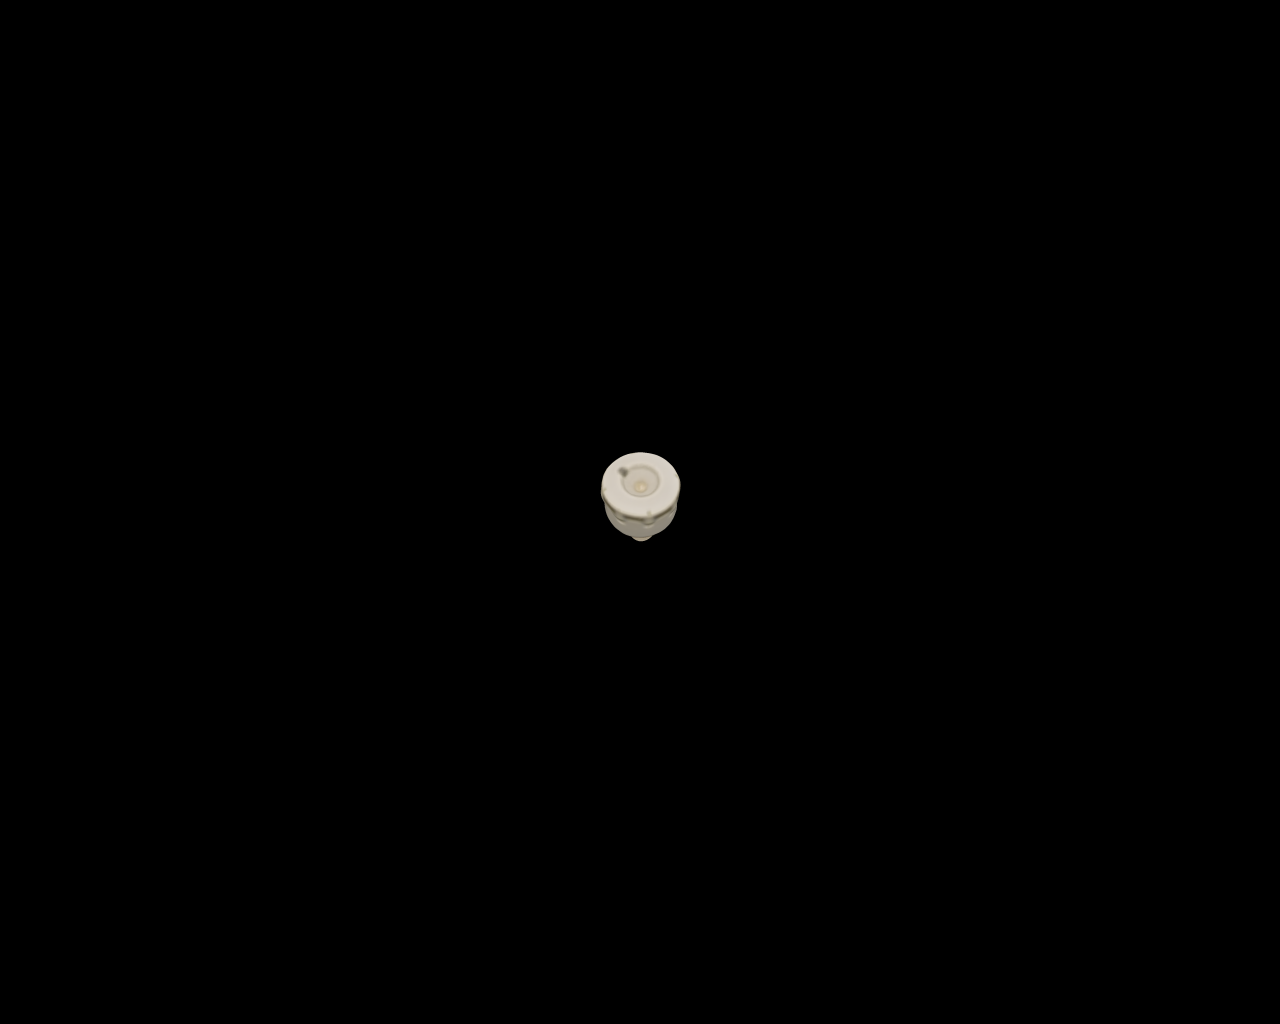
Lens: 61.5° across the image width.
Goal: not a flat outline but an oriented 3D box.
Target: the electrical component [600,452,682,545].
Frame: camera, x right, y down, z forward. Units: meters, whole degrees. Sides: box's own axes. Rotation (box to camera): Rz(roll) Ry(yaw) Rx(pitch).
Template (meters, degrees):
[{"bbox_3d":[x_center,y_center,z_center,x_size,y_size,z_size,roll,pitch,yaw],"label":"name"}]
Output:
[{"bbox_3d":[0.001,-0.003,0.650,0.048,0.048,0.062,0,-32,0],"label":"electrical component"}]
